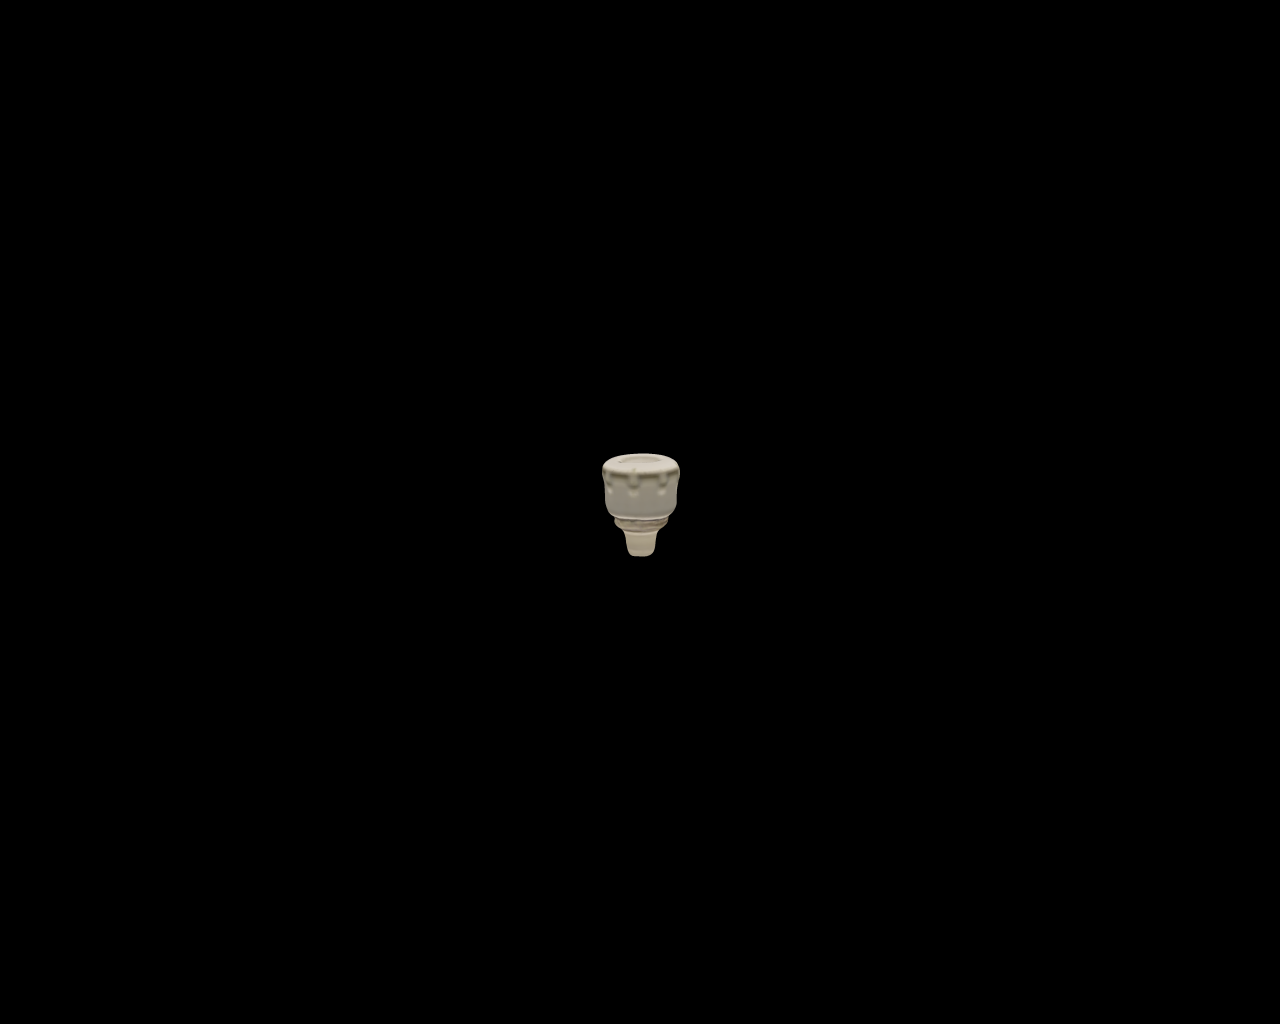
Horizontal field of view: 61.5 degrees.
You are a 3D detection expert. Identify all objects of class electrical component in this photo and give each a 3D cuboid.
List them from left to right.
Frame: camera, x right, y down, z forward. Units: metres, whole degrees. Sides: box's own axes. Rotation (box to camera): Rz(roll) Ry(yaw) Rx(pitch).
[{"bbox_3d":[0.001,-0.003,0.650,0.048,0.062,0.048,0,14,0],"label":"electrical component"}]
